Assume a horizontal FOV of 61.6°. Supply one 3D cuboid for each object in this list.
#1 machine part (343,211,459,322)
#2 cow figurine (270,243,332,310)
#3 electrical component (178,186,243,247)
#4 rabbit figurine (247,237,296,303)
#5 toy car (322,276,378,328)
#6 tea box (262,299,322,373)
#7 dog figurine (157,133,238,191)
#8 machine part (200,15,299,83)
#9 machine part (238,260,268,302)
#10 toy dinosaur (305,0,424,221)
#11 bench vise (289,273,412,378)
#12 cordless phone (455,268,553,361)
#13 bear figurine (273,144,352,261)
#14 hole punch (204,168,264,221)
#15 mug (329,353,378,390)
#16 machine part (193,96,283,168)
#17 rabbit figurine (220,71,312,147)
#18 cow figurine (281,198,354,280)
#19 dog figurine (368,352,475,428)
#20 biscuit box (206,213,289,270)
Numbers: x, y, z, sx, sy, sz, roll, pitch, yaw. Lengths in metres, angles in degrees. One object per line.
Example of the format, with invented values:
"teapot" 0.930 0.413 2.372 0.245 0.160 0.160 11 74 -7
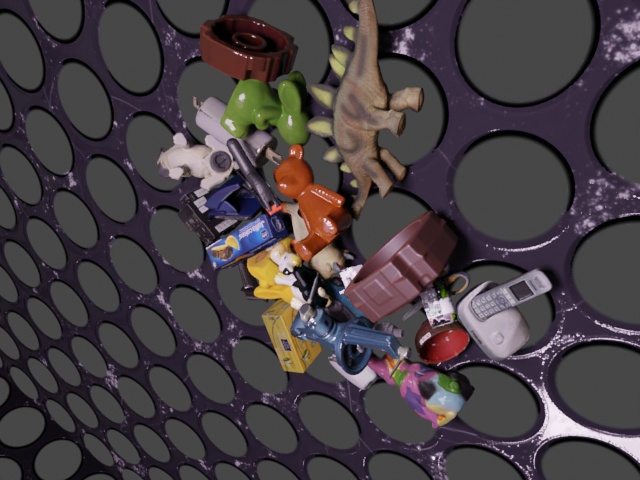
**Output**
"machine part" 0.153 0.051 1.010 0.087 0.201 0.201 45 132 -3
"cow figurine" -0.042 0.081 1.153 0.098 0.068 0.167 6 134 45
"electrical component" -0.267 -0.064 1.280 0.058 0.115 0.134 -38 89 38
"rabbit figurine" -0.092 0.096 1.267 0.162 0.122 0.173 -21 123 43
"toy car" 0.045 0.167 1.222 0.161 0.103 0.109 44 131 0
"tea box" -0.068 0.233 1.341 0.068 0.098 0.169 -5 115 37
"dog figurine" -0.287 -0.180 1.256 0.172 0.121 0.191 19 177 -21
"machine part" -0.131 -0.349 0.981 0.179 0.179 0.056 31 131 15
"machine part" -0.179 0.098 1.373 0.084 0.039 0.138 7 122 37
"toy dinosaur" 0.073 -0.237 0.952 0.199 0.105 0.470 23 128 21
"bench vise" 0.066 0.194 1.081 0.241 0.129 0.223 4 136 38
"cordless phone" 0.364 0.132 1.002 0.184 0.089 0.146 -33 96 38
"bear figurine" -0.030 -0.079 1.043 0.196 0.132 0.120 50 128 2
"hole punch" -0.192 -0.102 1.201 0.116 0.142 0.092 -1 119 19
"mug" 0.087 0.305 1.282 0.107 0.081 0.109 46 168 26
"machine part" -0.178 -0.229 1.144 0.243 0.079 0.079 35 131 11
"rabbit figurine" -0.084 -0.260 1.061 0.170 0.121 0.159 30 125 -8
"cow figurine" -0.002 -0.004 1.165 0.127 0.085 0.194 8 120 37
"dog figurine" 0.209 0.300 1.180 0.219 0.108 0.191 38 157 14
"biscuit box" -0.166 0.005 1.217 0.203 0.063 0.059 -29 76 33
